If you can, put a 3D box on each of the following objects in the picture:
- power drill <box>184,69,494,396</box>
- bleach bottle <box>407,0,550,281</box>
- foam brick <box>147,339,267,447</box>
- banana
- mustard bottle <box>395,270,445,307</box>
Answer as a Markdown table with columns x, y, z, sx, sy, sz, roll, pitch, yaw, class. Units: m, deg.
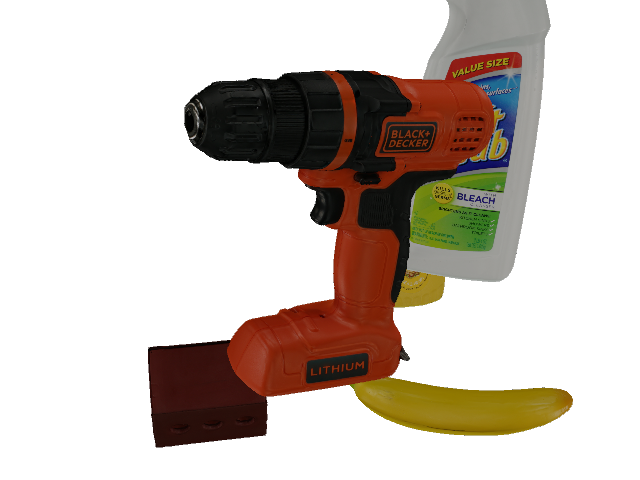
| x | y | z | sx | sy | sz | roll | pitch | yaw | class |
| --- | --- | --- | --- | --- | --- | --- | --- | --- | --- |
| 0.001 | -0.004 | 0.596 | 0.184 | 0.188 | 0.057 | -3 | 32 | -30 | power drill |
| 0.109 | -0.097 | 0.786 | 0.103 | 0.251 | 0.068 | 9 | 25 | 14 | bleach bottle |
| -0.076 | 0.103 | 0.722 | 0.078 | 0.051 | 0.053 | -5 | -36 | -8 | foam brick |
| 0.115 | 0.133 | 0.886 | 0.198 | 0.037 | 0.069 | 8 | 32 | 2 | banana |
| 0.094 | -0.025 | 1.164 | 0.096 | 0.192 | 0.058 | -3 | 19 | -19 | mustard bottle |
